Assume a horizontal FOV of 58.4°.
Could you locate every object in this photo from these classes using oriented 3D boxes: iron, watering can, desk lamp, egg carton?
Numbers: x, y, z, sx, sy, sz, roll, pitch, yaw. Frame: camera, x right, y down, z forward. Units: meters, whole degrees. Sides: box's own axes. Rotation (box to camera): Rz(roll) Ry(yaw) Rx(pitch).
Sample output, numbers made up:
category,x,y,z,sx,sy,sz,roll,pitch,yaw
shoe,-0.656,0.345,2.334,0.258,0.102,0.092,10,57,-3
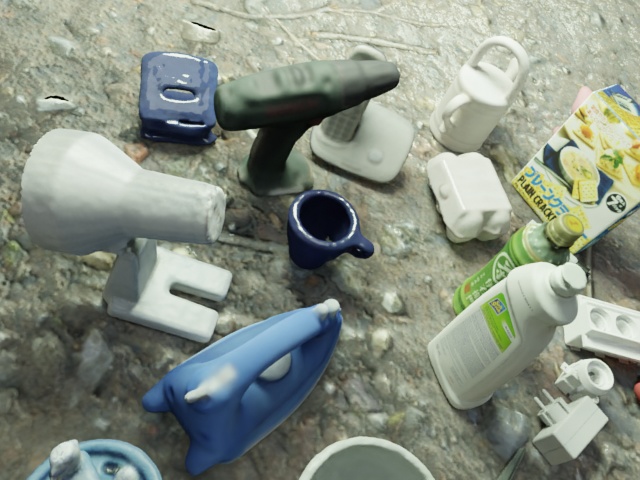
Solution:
category,x,y,z,sx,sy,sz,roll,pitch,yaw
iron,-0.051,0.122,0.609,0.259,0.141,0.118,-32,73,-32
watering can,0.263,-0.242,0.915,0.101,0.194,0.173,32,54,3
desk lamp,-0.185,-0.004,0.597,0.203,0.213,0.118,18,55,-7
egg carton,0.221,-0.067,0.867,0.107,0.069,0.150,-4,61,-21

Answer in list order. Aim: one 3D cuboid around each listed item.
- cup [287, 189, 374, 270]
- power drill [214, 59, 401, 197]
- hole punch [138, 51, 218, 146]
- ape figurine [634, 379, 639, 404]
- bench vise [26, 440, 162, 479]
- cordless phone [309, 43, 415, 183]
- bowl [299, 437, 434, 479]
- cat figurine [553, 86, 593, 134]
category,x,y,z,sx,sy,sz,roll,pitch,yaw
cup,0.007,0.003,0.732,0.118,0.095,0.092,30,54,1
power drill,-0.029,-0.149,0.746,0.230,0.208,0.075,-10,63,-24
hole punch,-0.192,-0.194,0.789,0.109,0.091,0.101,2,58,-18
ape figurine,0.476,0.200,0.774,0.078,0.092,0.076,6,57,-16
bench vise,-0.157,0.236,0.452,0.207,0.219,0.122,39,55,8
cordless phone,0.075,-0.178,0.815,0.147,0.185,0.094,20,55,-6
bowl,0.041,0.290,0.576,0.168,0.074,0.167,9,57,-14
cat figurine,0.470,-0.204,1.010,0.067,0.117,0.128,19,55,-7
